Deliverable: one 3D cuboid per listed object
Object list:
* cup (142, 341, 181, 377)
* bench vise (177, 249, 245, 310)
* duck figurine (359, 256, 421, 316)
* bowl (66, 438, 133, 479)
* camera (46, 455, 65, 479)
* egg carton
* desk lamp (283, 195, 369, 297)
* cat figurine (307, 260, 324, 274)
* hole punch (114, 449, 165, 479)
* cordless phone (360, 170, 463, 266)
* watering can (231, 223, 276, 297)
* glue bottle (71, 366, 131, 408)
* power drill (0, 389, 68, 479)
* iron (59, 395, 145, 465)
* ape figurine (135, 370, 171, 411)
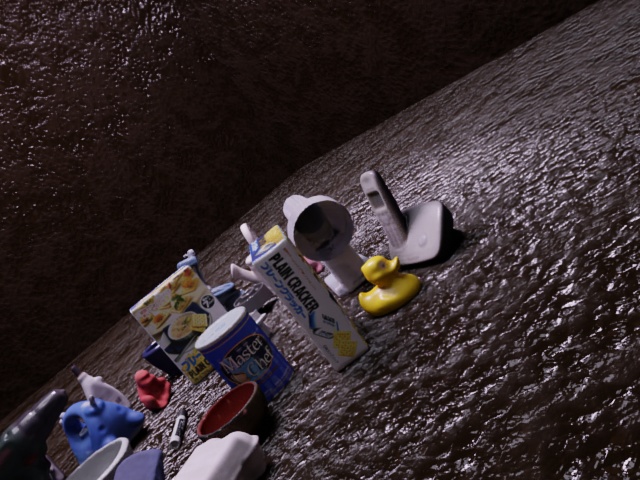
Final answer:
[{"bbox_3d":[-0.363,0.281,1.413,0.117,0.095,0.091,-35,13,10],"label":"cup"},{"bbox_3d":[-0.310,0.148,1.468,0.208,0.220,0.121,-44,15,-32],"label":"bench vise"},{"bbox_3d":[0.101,0.069,0.941,0.104,0.086,0.077,-33,13,18],"label":"duck figurine"},{"bbox_3d":[-0.371,0.421,0.962,0.167,0.075,0.167,-35,12,9],"label":"bowl"},{"bbox_3d":[-0.617,0.524,1.199,0.143,0.101,0.136,-44,14,-30],"label":"camera"},{"bbox_3d":[-0.137,0.314,0.726,0.107,0.069,0.150,-28,15,35],"label":"egg carton"},{"bbox_3d":[0.010,0.004,1.130,0.118,0.214,0.203,-38,12,-6],"label":"desk lamp"},{"bbox_3d":[-0.065,0.060,1.356,0.067,0.118,0.128,-27,15,36],"label":"cat figurine"},{"bbox_3d":[-0.253,0.364,0.810,0.108,0.091,0.101,-30,14,27],"label":"hole punch"},{"bbox_3d":[0.149,-0.048,1.009,0.094,0.185,0.147,-44,15,-31],"label":"cordless phone"},{"bbox_3d":[-0.146,0.045,1.457,0.173,0.194,0.100,-41,13,-18],"label":"watering can"},{"bbox_3d":[-0.542,0.370,1.393,0.037,0.173,0.078,-23,18,46],"label":"glue bottle"},{"bbox_3d":[-0.487,0.410,1.009,0.230,0.208,0.075,-41,13,-20],"label":"power drill"},{"bbox_3d":[-0.487,0.399,1.208,0.257,0.141,0.119,-27,16,38],"label":"iron"},{"bbox_3d":[-0.378,0.331,1.278,0.076,0.092,0.078,-23,18,47],"label":"ape figurine"}]
